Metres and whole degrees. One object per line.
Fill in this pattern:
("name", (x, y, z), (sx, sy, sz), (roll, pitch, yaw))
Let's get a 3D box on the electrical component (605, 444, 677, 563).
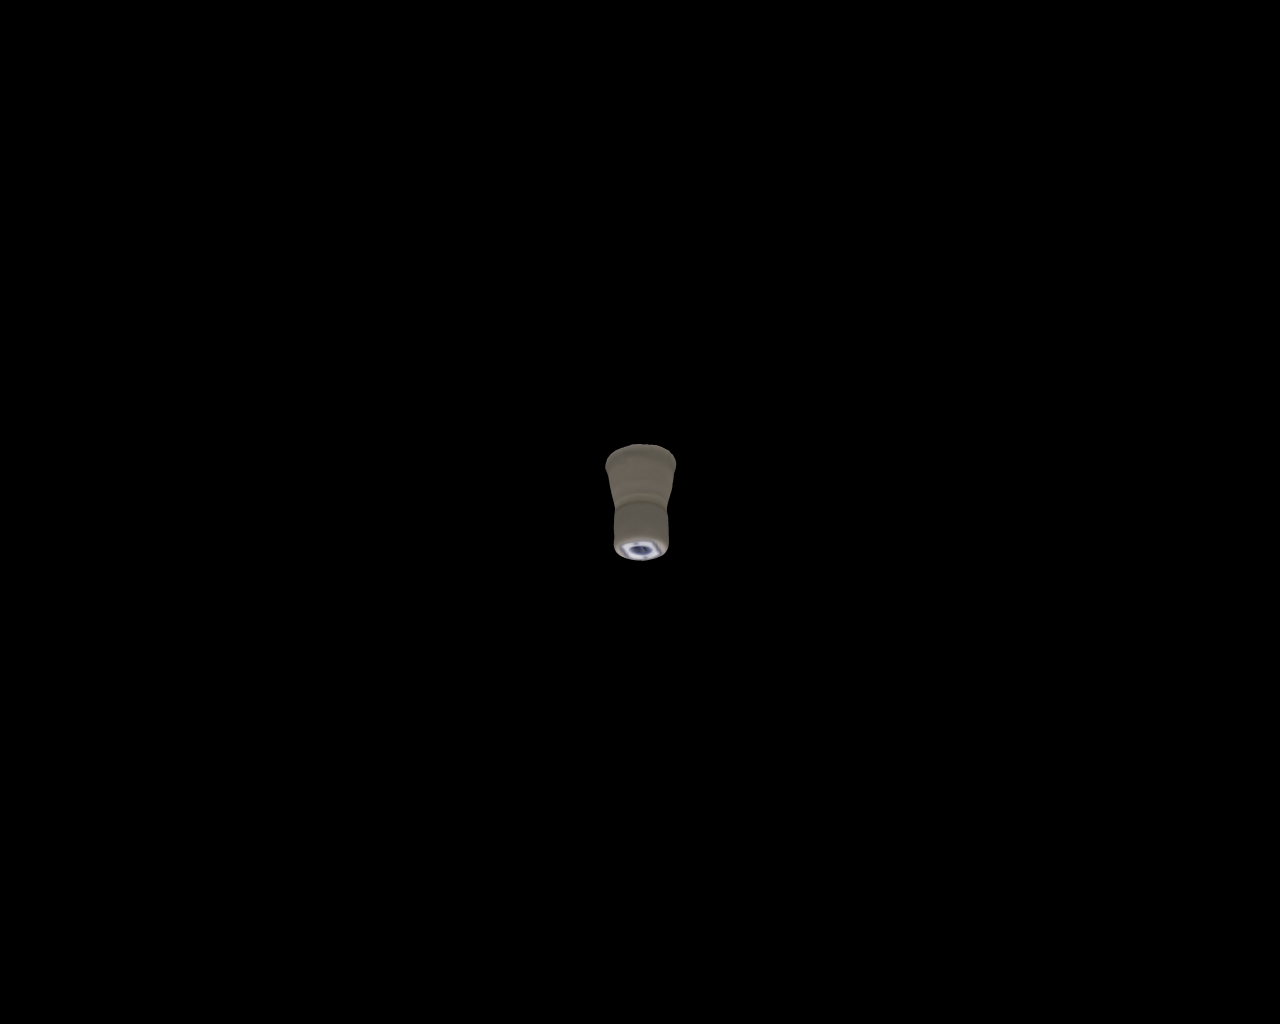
("electrical component", (0.001, -0.003, 0.650), (0.044, 0.065, 0.044), (0, -29, 0))
